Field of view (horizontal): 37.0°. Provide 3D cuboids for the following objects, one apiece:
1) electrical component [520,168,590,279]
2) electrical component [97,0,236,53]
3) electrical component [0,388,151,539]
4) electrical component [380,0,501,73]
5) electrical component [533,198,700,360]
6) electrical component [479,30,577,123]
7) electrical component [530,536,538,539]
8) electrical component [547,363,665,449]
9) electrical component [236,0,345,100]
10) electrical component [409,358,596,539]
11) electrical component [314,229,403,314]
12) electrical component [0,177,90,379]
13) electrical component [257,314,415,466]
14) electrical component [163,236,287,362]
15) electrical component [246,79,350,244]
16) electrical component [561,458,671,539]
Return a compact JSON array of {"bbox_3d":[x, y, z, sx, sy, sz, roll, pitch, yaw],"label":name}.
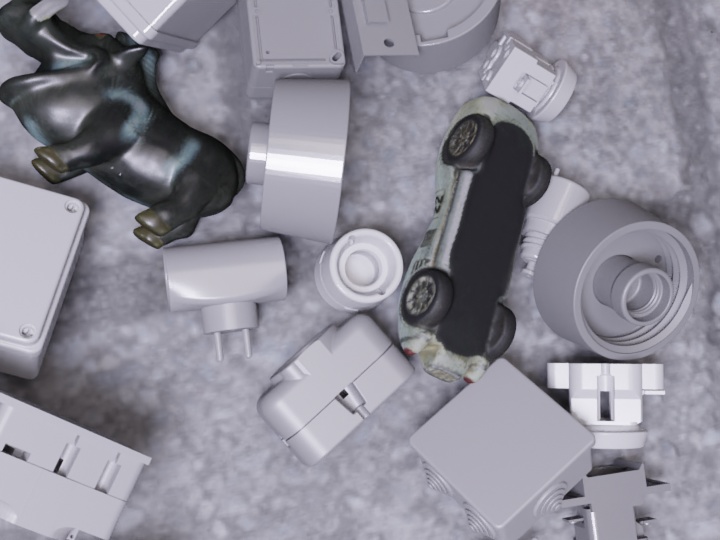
[{"bbox_3d":[0.134,-0.031,0.764,0.040,0.040,0.078,25,79,-7],"label":"electrical component"},{"bbox_3d":[-0.143,-0.199,0.692,0.056,0.108,0.108,-42,92,10],"label":"electrical component"},{"bbox_3d":[-0.228,0.091,0.608,0.186,0.105,0.060,31,76,-28],"label":"electrical component"},{"bbox_3d":[0.048,-0.190,0.753,0.108,0.060,0.108,-3,72,8],"label":"electrical component"},{"bbox_3d":[0.181,0.010,0.737,0.108,0.060,0.108,-6,108,-18],"label":"electrical component"},{"bbox_3d":[0.120,-0.137,0.769,0.055,0.066,0.048,27,114,-14],"label":"electrical component"},{"bbox_3d":[0.098,0.212,0.720,0.077,0.047,0.065,-40,91,-13],"label":"electrical component"},{"bbox_3d":[0.170,0.093,0.744,0.078,0.058,0.057,0,86,11],"label":"electrical component"},{"bbox_3d":[-0.050,-0.169,0.738,0.062,0.061,0.096,-3,74,-14],"label":"electrical component"},{"bbox_3d":[0.095,0.122,0.713,0.100,0.048,0.100,-39,56,-14],"label":"electrical component"},{"bbox_3d":[0.000,0.000,0.729,0.055,0.047,0.055,2,82,-11],"label":"electrical component"},{"bbox_3d":[-0.235,-0.001,0.662,0.109,0.056,0.108,16,59,-9],"label":"electrical component"},{"bbox_3d":[-0.019,0.076,0.711,0.095,0.054,0.059,-42,92,-14],"label":"electrical component"},{"bbox_3d":[-0.087,0.020,0.711,0.077,0.043,0.079,-6,84,-12],"label":"electrical component"},{"bbox_3d":[-0.043,-0.073,0.702,0.060,0.108,0.108,6,81,-4],"label":"electrical component"},{"bbox_3d":[0.170,0.166,0.744,0.081,0.042,0.063,-6,85,-12],"label":"electrical component"}]
